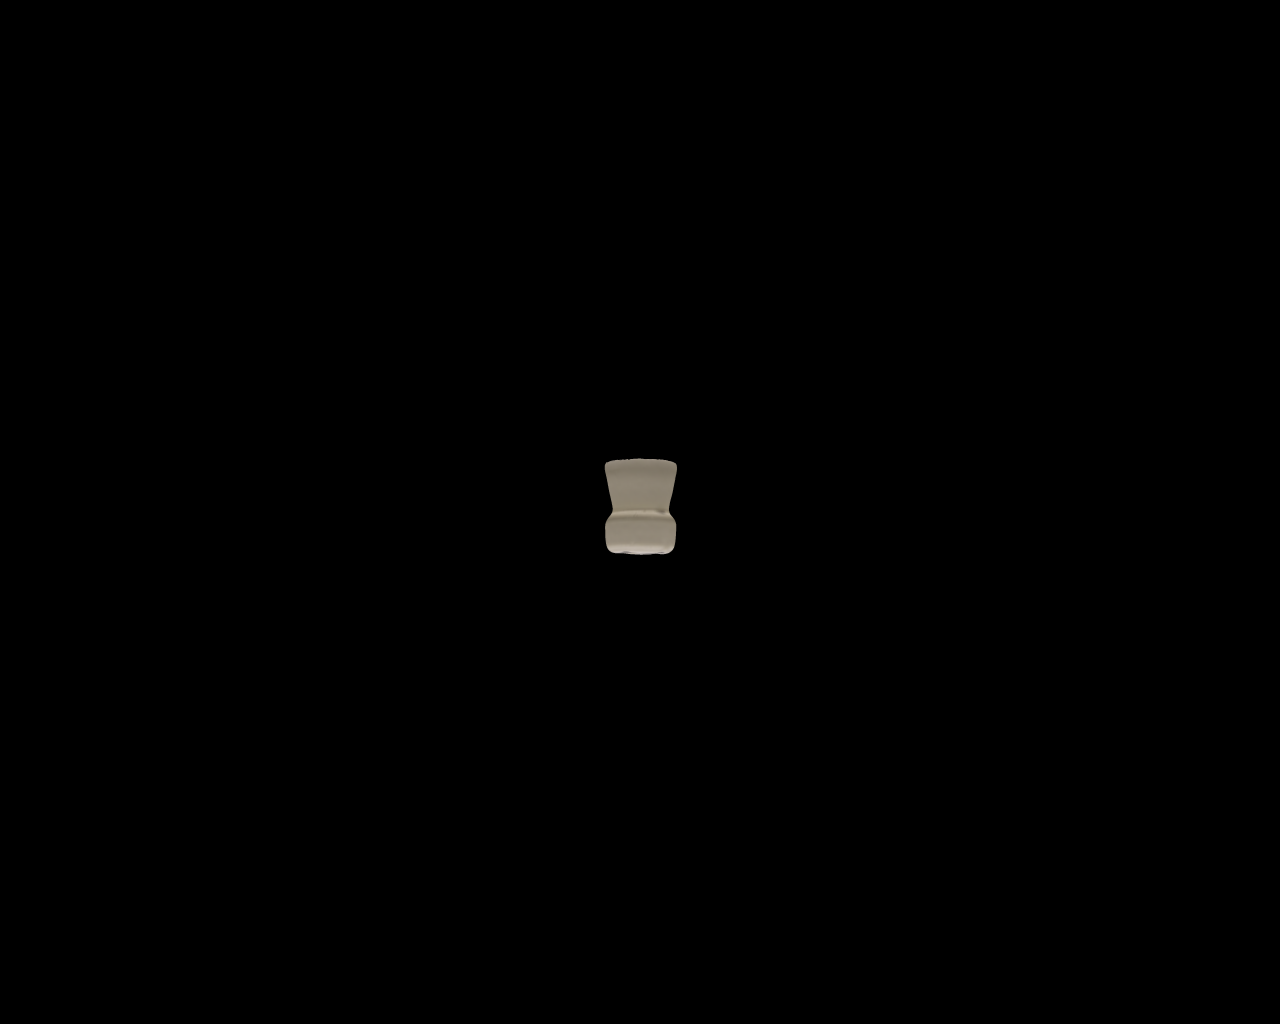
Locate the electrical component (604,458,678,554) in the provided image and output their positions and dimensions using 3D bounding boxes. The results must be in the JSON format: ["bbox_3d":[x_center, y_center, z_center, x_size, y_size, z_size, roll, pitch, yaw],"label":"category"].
[{"bbox_3d":[0.001,-0.003,0.650,0.045,0.055,0.045,0,-4,0],"label":"electrical component"}]
